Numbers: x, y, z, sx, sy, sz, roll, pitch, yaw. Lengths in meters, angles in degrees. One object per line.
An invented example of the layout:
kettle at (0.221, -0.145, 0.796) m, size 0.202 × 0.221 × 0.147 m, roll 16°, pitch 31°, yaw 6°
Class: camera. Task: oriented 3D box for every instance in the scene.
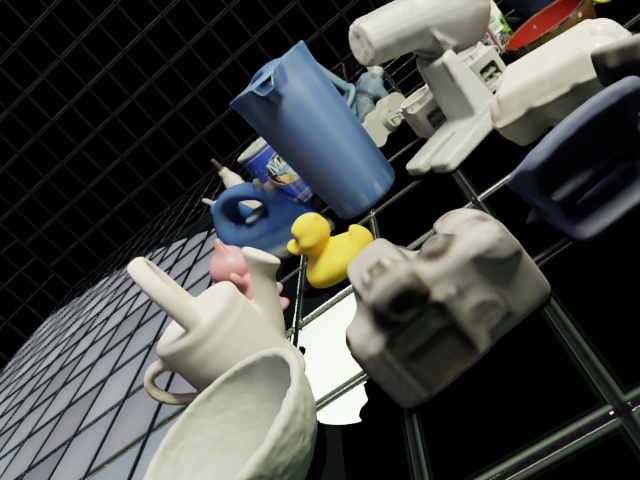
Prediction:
camera at (0.076, 0.032, 0.452) m, size 0.143 × 0.101 × 0.136 m, roll -41°, pitch 17°, yaw 3°

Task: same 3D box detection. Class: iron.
iron at (-0.095, -0.043, 0.936) m, size 0.257 × 0.142 × 0.119 m, roll -19°, pitch 28°, yaw 51°

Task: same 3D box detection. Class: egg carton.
egg carton at (0.254, -0.167, 0.607) m, size 0.150 × 0.069 × 0.107 m, roll -27°, pitch 22°, yaw 39°

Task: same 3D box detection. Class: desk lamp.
desk lamp at (0.147, -0.228, 0.738) m, size 0.203 × 0.214 × 0.117 m, roll -47°, pitch 18°, yaw -17°

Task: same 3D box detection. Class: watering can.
watering can at (-0.108, 0.082, 0.569) m, size 0.173 × 0.194 × 0.100 m, roll -51°, pitch 20°, yaw -27°

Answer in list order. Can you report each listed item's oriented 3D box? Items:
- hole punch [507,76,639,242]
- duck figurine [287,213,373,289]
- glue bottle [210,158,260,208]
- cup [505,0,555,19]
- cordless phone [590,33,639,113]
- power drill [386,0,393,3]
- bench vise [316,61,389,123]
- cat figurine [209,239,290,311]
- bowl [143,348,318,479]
hole punch at (0.198, -0.066, 0.444) m, size 0.108 × 0.091 × 0.101 m, roll -40°, pitch 17°, yaw 6°
duck figurine at (0.006, 0.003, 0.699) m, size 0.104 × 0.086 × 0.077 m, roll -30°, pitch 21°, yaw 33°
glue bottle at (-0.156, -0.096, 1.142) m, size 0.037 × 0.173 × 0.078 m, roll -40°, pitch 18°, yaw 5°
cup at (0.358, -0.418, 0.946) m, size 0.092 × 0.095 × 0.117 m, roll -47°, pitch 18°, yaw -16°
cordless phone at (0.260, -0.180, 0.426) m, size 0.094 × 0.185 × 0.147 m, roll -46°, pitch 18°, yaw -13°
power drill at (0.223, -0.411, 1.029) m, size 0.075 × 0.209 × 0.230 m, roll -22°, pitch 26°, yaw 47°
bench vise at (0.031, -0.281, 1.105) m, size 0.121 × 0.220 × 0.208 m, roll -23°, pitch 25°, yaw 46°
cat figurine at (-0.108, 0.051, 0.774) m, size 0.067 × 0.118 × 0.127 m, roll -42°, pitch 17°, yaw -2°
bowl at (-0.058, 0.171, 0.450) m, size 0.167 × 0.075 × 0.167 m, roll -37°, pitch 18°, yaw 14°
